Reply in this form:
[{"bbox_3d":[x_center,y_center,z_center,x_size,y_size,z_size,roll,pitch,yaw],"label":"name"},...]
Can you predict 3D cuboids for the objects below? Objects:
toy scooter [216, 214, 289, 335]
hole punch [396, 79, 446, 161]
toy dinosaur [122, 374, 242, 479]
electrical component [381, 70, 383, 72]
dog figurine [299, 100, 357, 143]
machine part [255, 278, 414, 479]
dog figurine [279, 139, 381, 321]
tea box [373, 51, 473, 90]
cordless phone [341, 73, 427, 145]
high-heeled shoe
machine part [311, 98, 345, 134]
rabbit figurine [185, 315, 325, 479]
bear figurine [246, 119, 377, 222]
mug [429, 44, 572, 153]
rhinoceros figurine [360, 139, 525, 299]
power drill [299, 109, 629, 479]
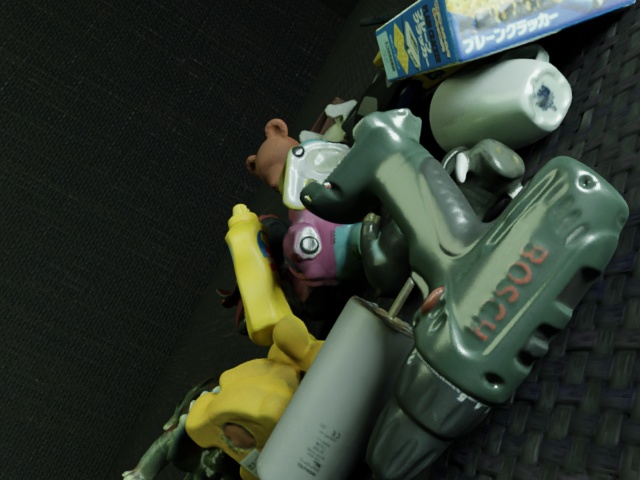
[{"bbox_3d":[-0.107,0.053,0.816,0.135,0.075,0.184,-14,61,57],"label":"toy scooter"},{"bbox_3d":[0.108,-0.109,0.627,0.142,0.092,0.116,-68,10,-14],"label":"hole punch"},{"bbox_3d":[-0.159,0.265,0.793,0.192,0.131,0.405,-47,9,2],"label":"toy dinosaur"},{"bbox_3d":[0.159,-0.323,0.956,0.115,0.058,0.134,-44,21,47],"label":"electrical component"},{"bbox_3d":[0.041,-0.164,1.008,0.172,0.121,0.190,-29,-9,-6],"label":"dog figurine"},{"bbox_3d":[0.017,0.137,0.455,0.243,0.079,0.079,-59,13,2],"label":"machine part"},{"bbox_3d":[-0.001,-0.002,0.679,0.219,0.108,0.191,117,146,-69],"label":"dog figurine"},{"bbox_3d":[0.159,-0.285,0.785,0.068,0.098,0.170,-62,11,-8],"label":"tea box"},{"bbox_3d":[0.106,-0.151,0.785,0.146,0.088,0.184,-53,26,27],"label":"cordless phone"},{"bbox_3d":[0.121,-0.189,0.686,0.086,0.145,0.248,-39,-52,-62],"label":"high-heeled shoe"},{"bbox_3d":[0.016,-0.203,1.179,0.201,0.087,0.201,-54,14,20],"label":"machine part"},{"bbox_3d":[-0.047,0.154,0.598,0.162,0.122,0.173,-61,-8,31],"label":"rabbit figurine"},{"bbox_3d":[-0.017,-0.072,0.777,0.120,0.196,0.132,-47,19,36],"label":"bear figurine"},{"bbox_3d":[0.167,-0.124,0.471,0.109,0.080,0.107,-52,22,-10],"label":"mug"},{"bbox_3d":[0.101,-0.019,0.486,0.190,0.073,0.112,-50,15,41],"label":"rhinoceros figurine"},{"bbox_3d":[0.065,0.017,0.371,0.232,0.086,0.207,-50,43,17],"label":"power drill"}]
